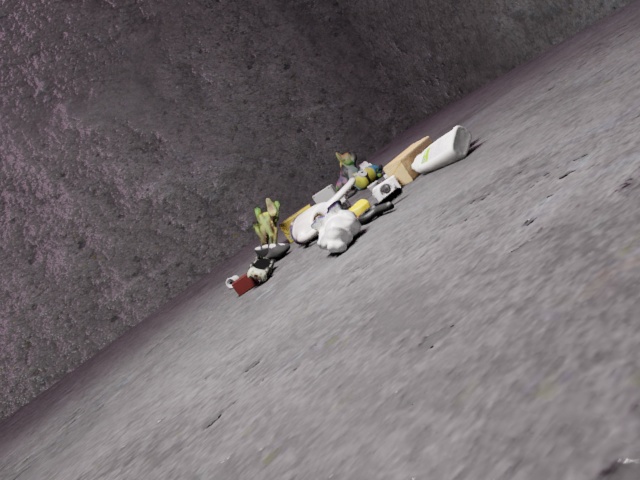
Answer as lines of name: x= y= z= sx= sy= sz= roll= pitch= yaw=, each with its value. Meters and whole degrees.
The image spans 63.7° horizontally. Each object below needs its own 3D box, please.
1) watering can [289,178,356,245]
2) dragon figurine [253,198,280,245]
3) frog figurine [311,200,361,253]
watering can: x=0.006 y=-0.100 z=1.982 sx=0.222 sy=0.103 sz=0.355 roll=-25 pitch=22 yaw=51
dragon figurine: x=-0.234 y=-0.023 z=2.306 sx=0.122 sy=0.401 sz=0.248 roll=0 pitch=34 yaw=-11
frog figurine: x=0.056 y=-0.015 z=1.454 sx=0.137 sy=0.120 sz=0.163 roll=-26 pitch=42 yaw=-2
